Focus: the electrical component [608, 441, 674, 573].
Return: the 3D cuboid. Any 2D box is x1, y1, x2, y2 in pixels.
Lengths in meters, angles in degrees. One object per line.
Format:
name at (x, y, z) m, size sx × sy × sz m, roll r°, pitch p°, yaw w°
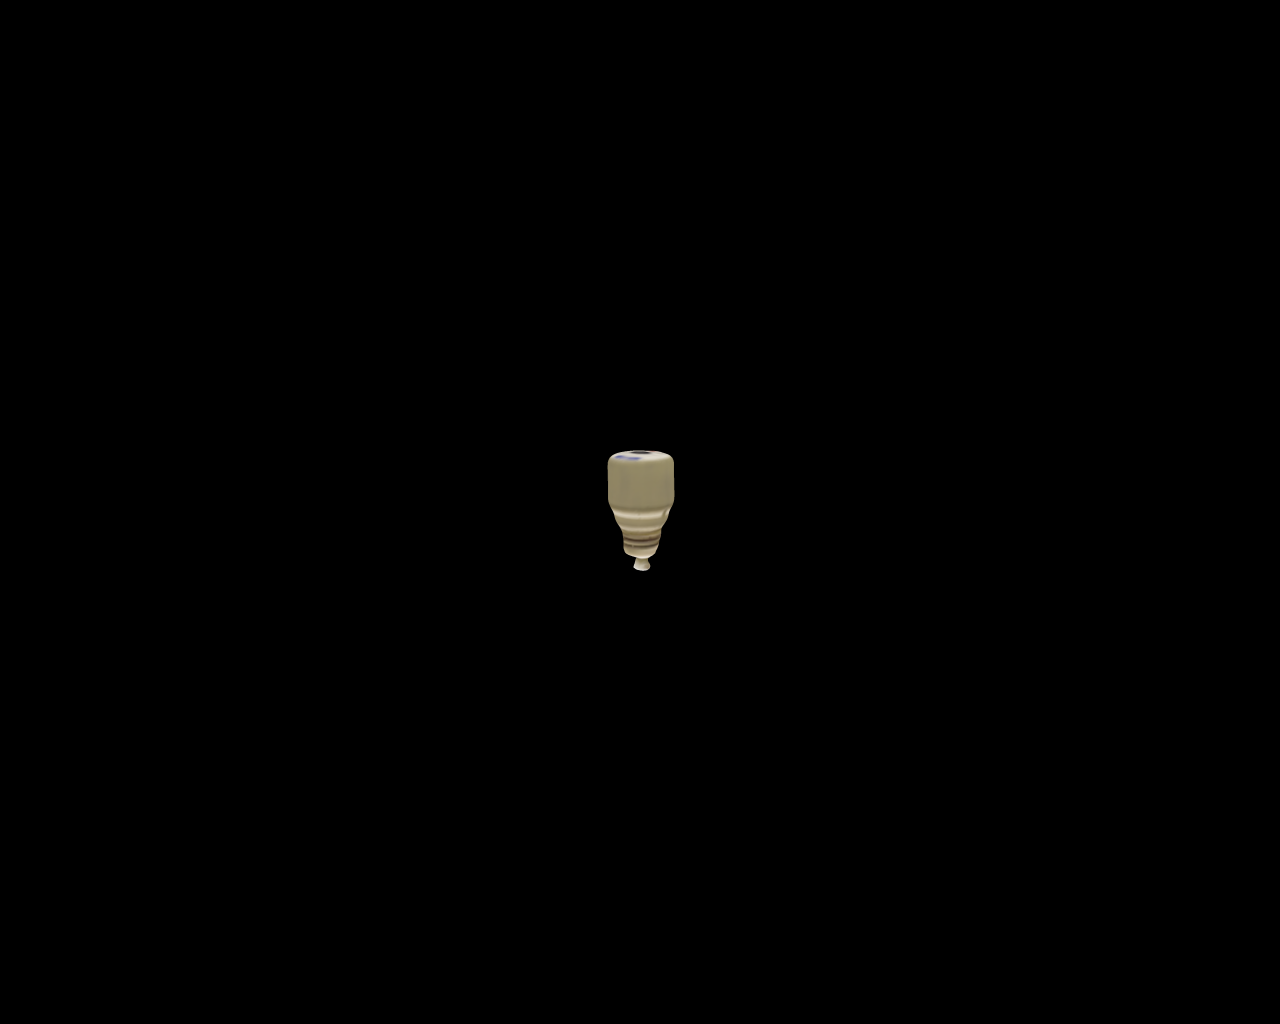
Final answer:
electrical component at (0.001, -0.003, 0.650) m, size 0.040 × 0.078 × 0.040 m, roll 0°, pitch 11°, yaw 0°
